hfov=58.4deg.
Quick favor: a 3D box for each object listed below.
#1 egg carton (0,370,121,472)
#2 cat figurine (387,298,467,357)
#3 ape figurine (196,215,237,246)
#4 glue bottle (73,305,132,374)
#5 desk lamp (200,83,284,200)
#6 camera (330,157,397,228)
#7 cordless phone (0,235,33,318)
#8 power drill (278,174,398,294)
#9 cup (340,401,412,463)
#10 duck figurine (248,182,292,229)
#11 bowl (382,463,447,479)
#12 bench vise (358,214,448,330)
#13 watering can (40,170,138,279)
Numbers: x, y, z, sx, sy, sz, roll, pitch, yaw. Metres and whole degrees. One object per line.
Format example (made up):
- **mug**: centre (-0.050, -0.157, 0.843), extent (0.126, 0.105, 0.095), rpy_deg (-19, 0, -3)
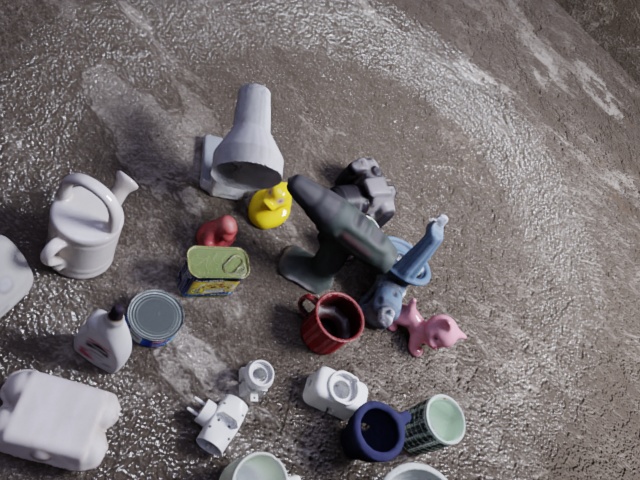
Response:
- **egg carton**: centre (-0.343, 0.234, 0.740), extent (0.150, 0.069, 0.107), rpy_deg (21, 52, -17)
- **cat figurine**: centre (0.203, 0.160, 1.068), extent (0.128, 0.117, 0.067), rpy_deg (45, 49, 4)
- **ape figurine**: centre (-0.170, -0.009, 0.982), extent (0.078, 0.092, 0.076), rpy_deg (-30, 77, -39)
- **glue bottle**: centre (-0.287, 0.126, 0.774), extent (0.078, 0.173, 0.037), rpy_deg (32, 50, -7)
- **desk lamp**: centre (-0.142, -0.159, 1.015), extent (0.118, 0.213, 0.203), rpy_deg (10, 56, -24)
- **camera**: centre (0.076, -0.100, 1.176), extent (0.137, 0.100, 0.143), rpy_deg (-7, 64, -33)
- **cordless phone**: centre (-0.445, 0.040, 0.732), extent (0.094, 0.184, 0.148), rpy_deg (37, 49, -3)
- **power drill**: centre (0.009, 0.004, 0.999), extent (0.230, 0.208, 0.076), rpy_deg (29, 50, -10)
- **cup**: centre (0.084, 0.310, 0.917), extent (0.118, 0.094, 0.091), rpy_deg (-14, 68, -35)
- **duck figurine**: centre (-0.083, -0.078, 1.081), extent (0.077, 0.086, 0.105), rpy_deg (40, 49, 0)
- **bowl**: centre (0.139, 0.436, 0.880), extent (0.168, 0.074, 0.167), rpy_deg (15, 54, -21)
- **bench vise**: centre (0.164, 0.060, 1.043), extent (0.122, 0.219, 0.207), rpy_deg (16, 54, -20)
- **watering can**: centre (-0.337, -0.035, 0.837), extent (0.101, 0.193, 0.173), rpy_deg (20, 52, -17)
